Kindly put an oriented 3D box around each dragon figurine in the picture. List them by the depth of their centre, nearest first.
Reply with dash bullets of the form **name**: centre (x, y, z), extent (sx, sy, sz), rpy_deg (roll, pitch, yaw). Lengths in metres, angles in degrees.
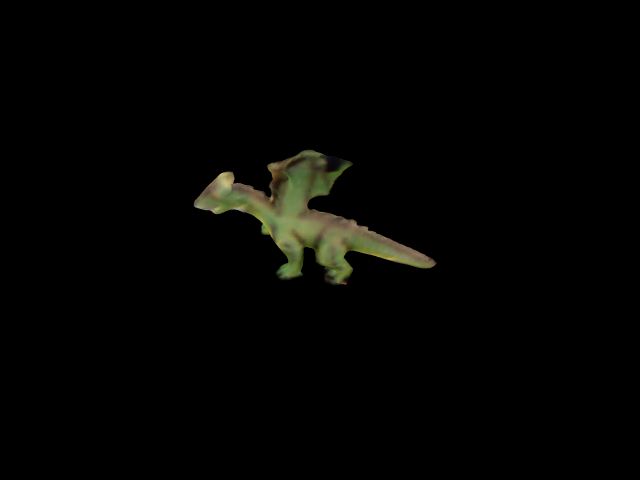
- **dragon figurine**: centre (0.003, -0.043, 0.850), extent (0.410, 0.125, 0.237), rpy_deg (3, -39, 2)
